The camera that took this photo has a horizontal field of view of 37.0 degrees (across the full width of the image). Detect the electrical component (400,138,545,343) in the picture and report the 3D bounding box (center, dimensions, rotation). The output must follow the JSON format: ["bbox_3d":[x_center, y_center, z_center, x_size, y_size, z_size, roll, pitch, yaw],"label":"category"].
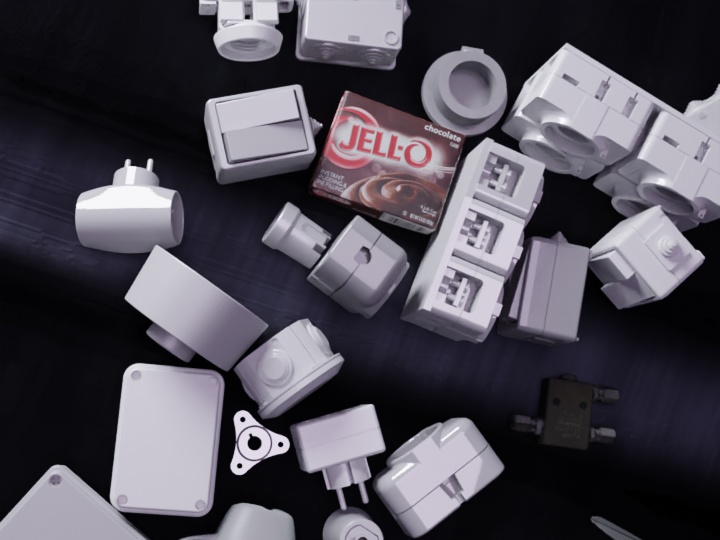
[{"bbox_3d":[0.096,-0.021,0.894,0.062,0.089,0.150,23,79,-6],"label":"electrical component"}]

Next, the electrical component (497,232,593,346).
[{"bbox_3d":[0.153,0.012,0.914,0.061,0.062,0.096,12,80,-8],"label":"electrical component"}]

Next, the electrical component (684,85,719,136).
[{"bbox_3d":[0.335,-0.116,0.946,0.048,0.100,0.099,-32,88,-25],"label":"electrical component"}]

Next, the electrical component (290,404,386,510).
[{"bbox_3d":[-0.014,0.154,0.872,0.066,0.047,0.076,-14,85,-12],"label":"electrical component"}]

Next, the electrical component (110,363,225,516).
[{"bbox_3d":[-0.151,0.133,0.846,0.078,0.057,0.113,6,81,-9],"label":"electrical component"}]

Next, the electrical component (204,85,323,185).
[{"bbox_3d":[-0.077,-0.114,0.891,0.096,0.061,0.061,-12,84,-11],"label":"electrical component"}]

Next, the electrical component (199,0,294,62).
[{"bbox_3d":[-0.095,-0.211,0.904,0.078,0.058,0.057,-2,80,-10],"label":"electrical component"}]

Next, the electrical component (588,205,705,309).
[{"bbox_3d":[0.239,-0.008,0.914,0.061,0.096,0.061,-40,90,-12],"label":"electrical component"}]

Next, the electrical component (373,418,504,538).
[{"bbox_3d":[0.061,0.165,0.880,0.095,0.054,0.059,-36,89,-13],"label":"electrical component"}]

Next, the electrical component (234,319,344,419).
[{"bbox_3d":[-0.057,0.079,0.859,0.080,0.080,0.051,-35,84,-13],"label":"electrical component"}]

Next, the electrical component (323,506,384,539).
[{"bbox_3d":[-0.004,0.213,0.856,0.044,0.065,0.044,1,82,-10],"label":"electrical component"}]

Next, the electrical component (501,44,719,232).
[{"bbox_3d":[0.224,-0.104,0.920,0.186,0.105,0.060,30,78,-5],"label":"electrical component"}]

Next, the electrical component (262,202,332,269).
[{"bbox_3d":[-0.052,-0.028,0.895,0.046,0.040,0.040,34,78,-9],"label":"electrical component"}]

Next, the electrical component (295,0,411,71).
[{"bbox_3d":[-0.007,-0.225,0.926,0.100,0.048,0.099,5,81,-9],"label":"electrical component"}]

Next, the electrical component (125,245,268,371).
[{"bbox_3d":[-0.133,0.036,0.840,0.108,0.108,0.060,36,84,-3],"label":"electrical component"}]

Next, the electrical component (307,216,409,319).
[{"bbox_3d":[0.000,0.000,0.871,0.059,0.095,0.053,37,78,-3],"label":"electrical component"}]

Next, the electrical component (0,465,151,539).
[{"bbox_3d":[-0.227,0.223,0.820,0.109,0.056,0.108,42,78,-2],"label":"electrical component"}]

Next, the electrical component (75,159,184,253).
[{"bbox_3d":[-0.183,-0.057,0.871,0.077,0.043,0.079,-1,61,5],"label":"electrical component"}]
